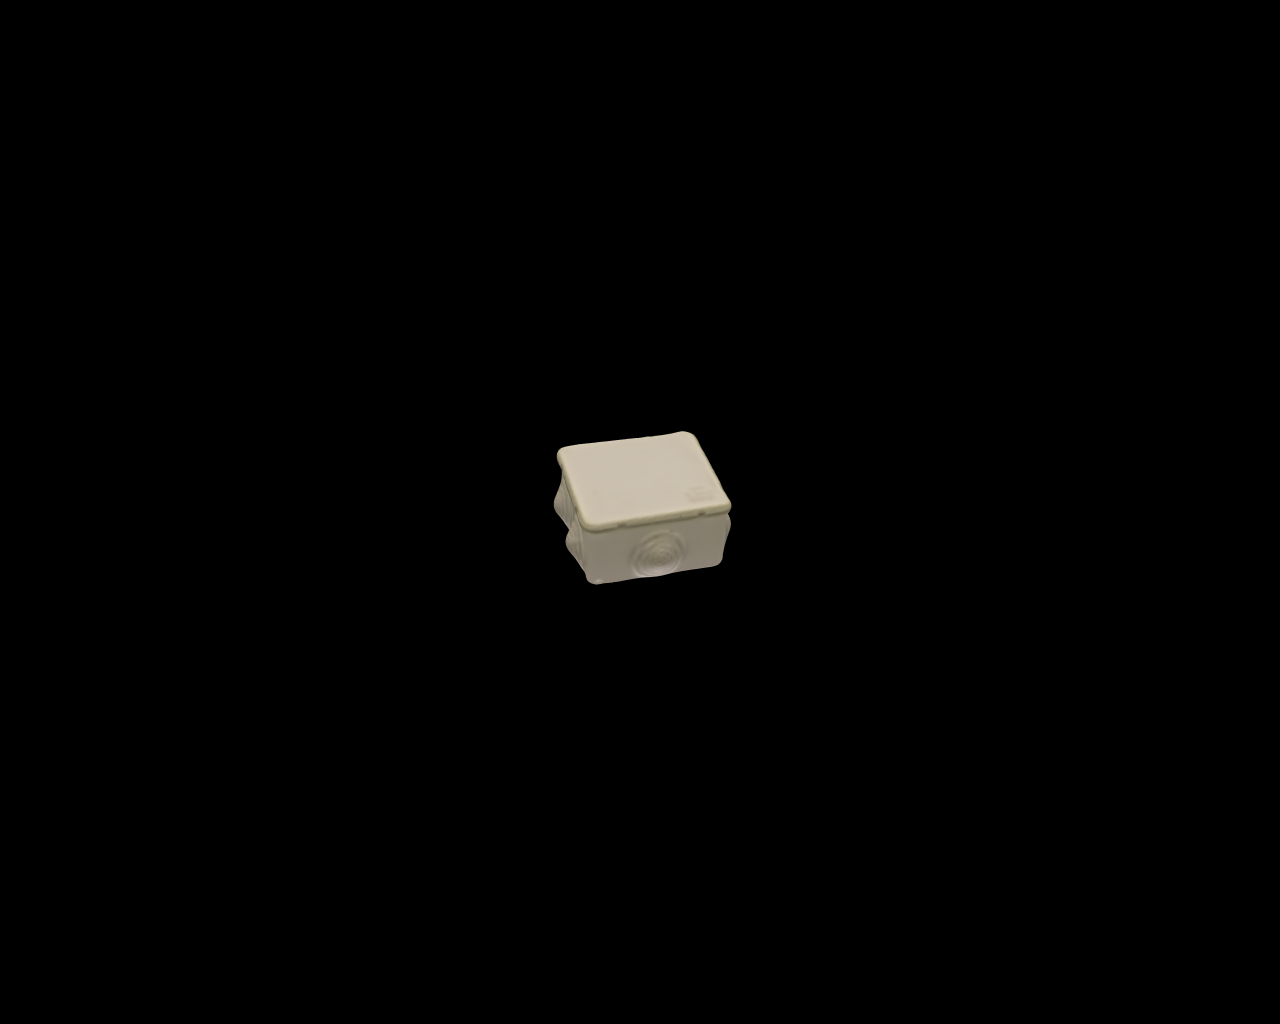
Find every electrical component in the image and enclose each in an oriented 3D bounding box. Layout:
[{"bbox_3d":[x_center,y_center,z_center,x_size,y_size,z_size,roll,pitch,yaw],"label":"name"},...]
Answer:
[{"bbox_3d":[0.001,-0.003,0.650,0.100,0.048,0.100,-8,36,-11],"label":"electrical component"}]
